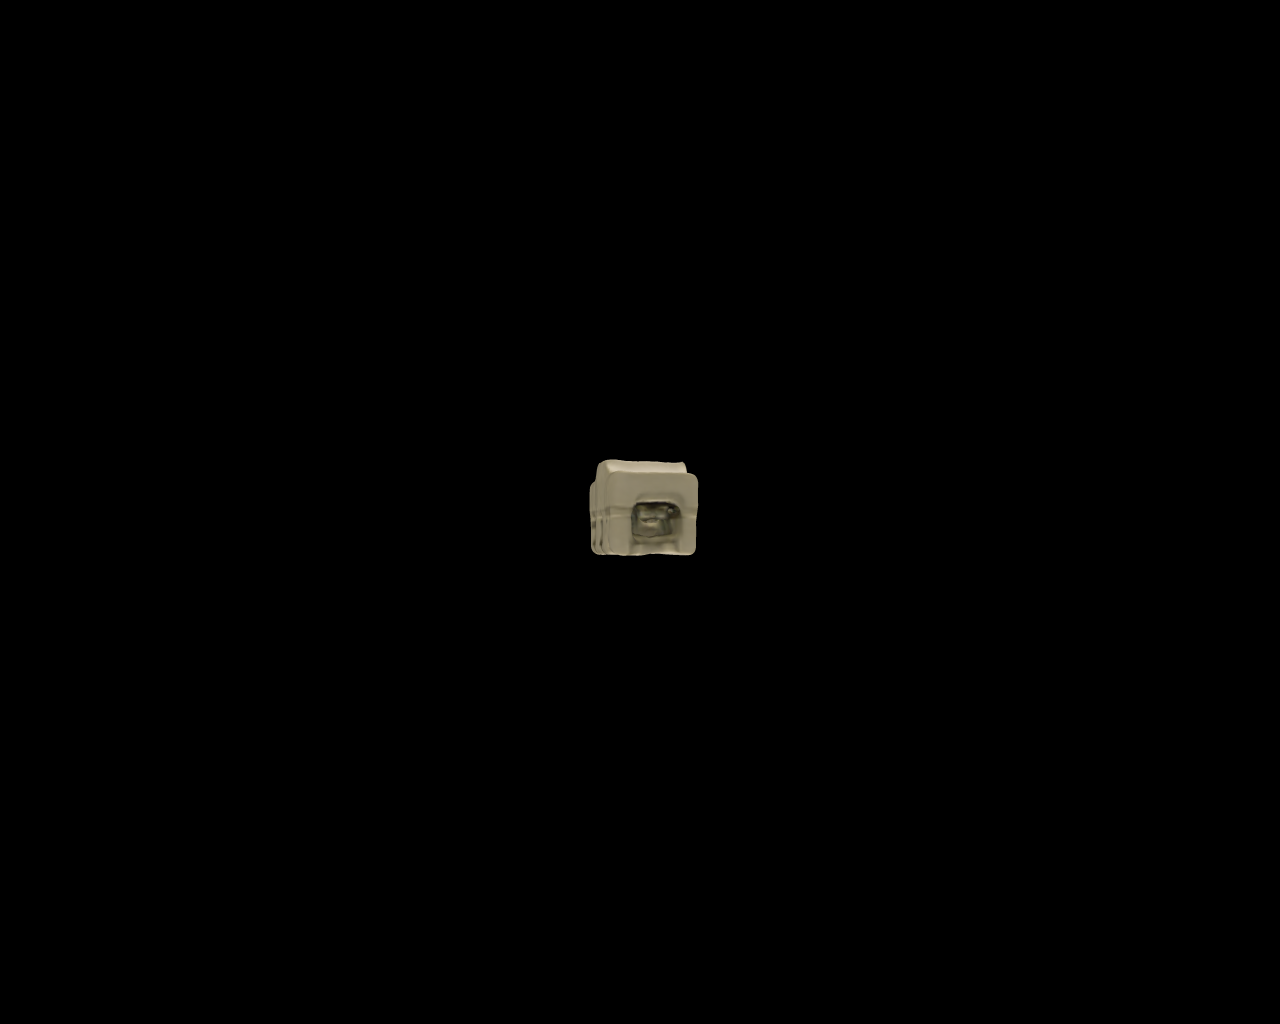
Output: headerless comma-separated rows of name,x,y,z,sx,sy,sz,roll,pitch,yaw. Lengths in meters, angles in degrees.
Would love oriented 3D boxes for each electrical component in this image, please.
electrical component,0.001,-0.003,0.650,0.050,0.055,0.089,0,-2,-11
